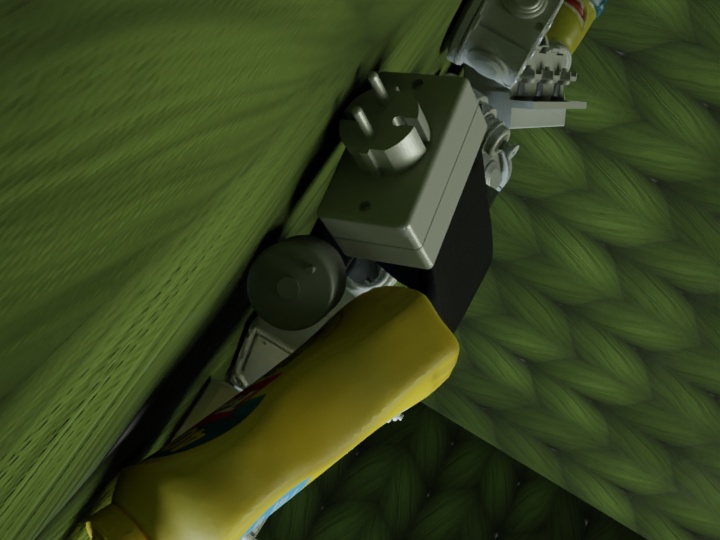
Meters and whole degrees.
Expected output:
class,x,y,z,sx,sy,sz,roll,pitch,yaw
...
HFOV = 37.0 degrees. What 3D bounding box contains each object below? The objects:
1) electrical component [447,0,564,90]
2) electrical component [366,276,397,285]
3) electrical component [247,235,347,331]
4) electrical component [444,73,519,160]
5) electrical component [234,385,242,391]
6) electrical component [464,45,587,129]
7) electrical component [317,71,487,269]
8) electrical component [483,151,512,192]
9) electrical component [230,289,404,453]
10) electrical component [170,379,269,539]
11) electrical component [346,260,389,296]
class,x,y,z,sx,sy,sz,roll,pitch,yaw
electrical component,0.094,-0.160,0.690,0.080,0.051,0.080,-59,176,-7
electrical component,0.011,0.003,0.923,0.077,0.043,0.079,-57,176,-23
electrical component,-0.026,0.003,0.505,0.040,0.040,0.078,-60,176,11
electrical component,0.076,-0.104,0.748,0.040,0.078,0.040,-45,162,-19
electrical component,-0.043,0.073,0.666,0.079,0.043,0.077,-23,157,-30
electrical component,0.123,-0.145,0.846,0.121,0.079,0.063,-15,111,-59
electrical component,0.014,-0.057,0.483,0.083,0.047,0.075,-67,149,-23
electrical component,0.080,-0.085,0.888,0.051,0.080,0.080,-50,171,-34
electrical component,-0.013,0.051,0.601,0.061,0.096,0.061,-56,175,-38
electrical component,-0.071,0.100,0.571,0.061,0.061,0.096,-57,168,-15
electrical component,0.000,0.000,0.814,0.040,0.040,0.046,-58,-178,-16
